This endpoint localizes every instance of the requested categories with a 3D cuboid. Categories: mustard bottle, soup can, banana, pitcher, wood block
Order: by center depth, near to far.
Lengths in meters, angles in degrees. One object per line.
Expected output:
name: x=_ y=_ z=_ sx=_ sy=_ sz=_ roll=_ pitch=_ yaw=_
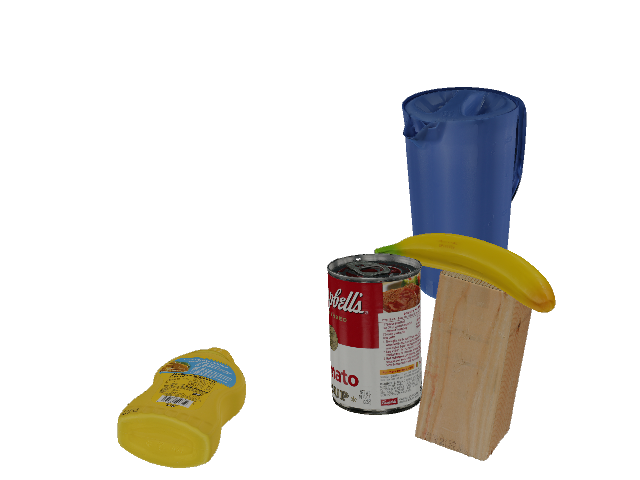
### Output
soup can: x=0.040 y=0.066 z=0.773 sx=0.068 sy=0.102 sz=0.068 roll=-2 pitch=14 yaw=0
banana: x=0.150 y=0.027 z=1.029 sx=0.198 sy=0.037 sz=0.069 roll=15 pitch=43 yaw=38
mustard bottle: x=-0.129 y=0.159 z=1.094 sx=0.096 sy=0.058 sz=0.191 roll=8 pitch=21 yaw=11
wood block: x=0.176 y=0.129 z=1.209 sx=0.090 sy=0.206 sz=0.090 roll=16 pitch=23 yaw=24
pitcher: x=0.175 y=-0.057 z=1.272 sx=0.149 sy=0.243 sz=0.145 roll=-1 pitch=25 yaw=5
